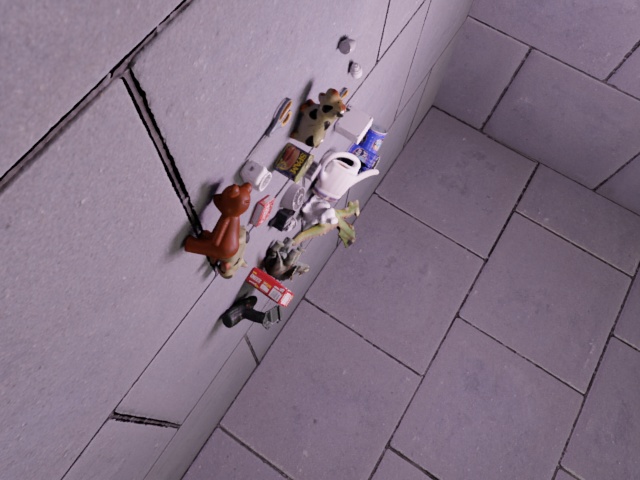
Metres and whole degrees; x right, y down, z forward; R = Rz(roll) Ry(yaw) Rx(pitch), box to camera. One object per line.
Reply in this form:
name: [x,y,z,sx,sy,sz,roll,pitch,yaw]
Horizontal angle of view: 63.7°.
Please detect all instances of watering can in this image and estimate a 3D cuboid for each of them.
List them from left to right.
watering can: [0.100,-0.254,2.158,0.346,0.106,0.222,13,118,-49]

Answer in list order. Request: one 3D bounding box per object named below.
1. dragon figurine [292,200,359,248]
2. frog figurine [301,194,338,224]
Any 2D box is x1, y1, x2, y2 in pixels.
dragon figurine: [0.059,-0.058,2.422,0.418,0.243,0.119,-55,174,-32]
frog figurine: [0.007,-0.111,2.199,0.140,0.160,0.120,-46,165,-50]
